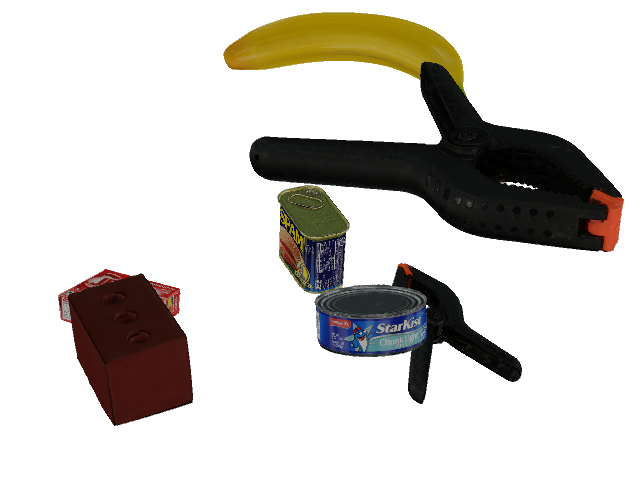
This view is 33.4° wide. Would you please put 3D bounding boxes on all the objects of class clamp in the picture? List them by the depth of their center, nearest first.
[{"bbox_3d":[0.072,-0.042,0.611,0.164,0.036,0.210,-25,39,-29],"label":"clamp"},{"bbox_3d":[0.126,0.090,1.077,0.120,0.171,0.039,1,-45,-19],"label":"clamp"}]

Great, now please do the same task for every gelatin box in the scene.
[{"bbox_3d":[-0.188,0.059,1.003,0.089,0.030,0.073,14,24,23],"label":"gelatin box"}]

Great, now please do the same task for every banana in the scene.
[{"bbox_3d":[0.026,-0.146,0.823,0.198,0.069,0.037,12,-35,11],"label":"banana"}]

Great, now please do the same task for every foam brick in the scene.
[{"bbox_3d":[-0.119,0.067,0.662,0.052,0.051,0.078,-16,36,-24],"label":"foam brick"}]

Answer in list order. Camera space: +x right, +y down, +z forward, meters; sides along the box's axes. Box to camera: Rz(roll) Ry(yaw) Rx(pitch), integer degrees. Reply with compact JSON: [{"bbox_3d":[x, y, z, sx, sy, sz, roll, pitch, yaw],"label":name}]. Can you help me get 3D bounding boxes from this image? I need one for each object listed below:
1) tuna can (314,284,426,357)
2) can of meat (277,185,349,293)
[{"bbox_3d":[0.039,0.061,0.816,0.086,0.034,0.086,-2,12,0],"label":"tuna can"},{"bbox_3d":[-0.010,0.000,1.214,0.057,0.084,0.102,-13,38,-20],"label":"can of meat"}]
